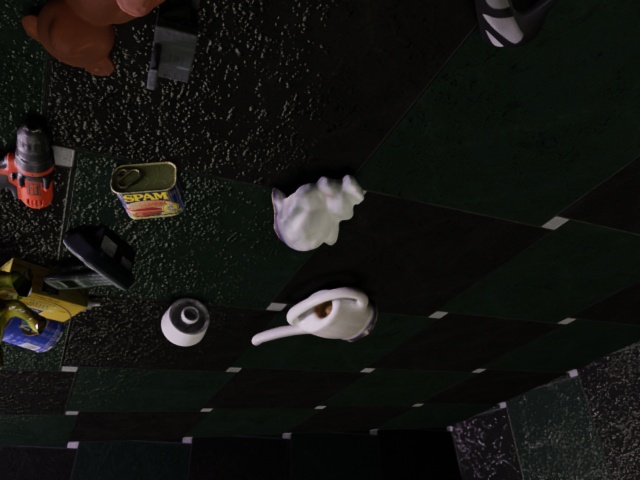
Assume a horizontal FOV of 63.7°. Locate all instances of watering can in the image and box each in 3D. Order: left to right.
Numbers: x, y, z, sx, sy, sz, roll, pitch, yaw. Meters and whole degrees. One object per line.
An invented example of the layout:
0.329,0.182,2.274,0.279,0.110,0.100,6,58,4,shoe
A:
0.001,0.207,1.321,0.222,0.106,0.343,21,137,-39,watering can

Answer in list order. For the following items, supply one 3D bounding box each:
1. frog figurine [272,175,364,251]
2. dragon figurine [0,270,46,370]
0.003,-0.046,0.911,0.159,0.126,0.134,-8,130,21,frog figurine
-0.656,0.087,0.943,0.242,0.124,0.404,0,113,27,dragon figurine
